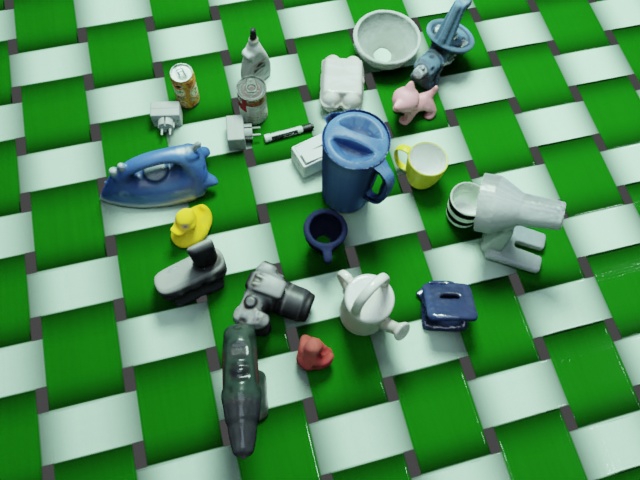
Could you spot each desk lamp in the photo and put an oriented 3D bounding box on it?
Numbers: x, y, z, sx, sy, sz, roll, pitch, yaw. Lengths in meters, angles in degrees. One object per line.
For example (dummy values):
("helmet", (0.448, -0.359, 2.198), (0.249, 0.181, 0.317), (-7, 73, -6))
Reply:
("desk lamp", (0.400, -0.038, 1.185), (0.203, 0.213, 0.118), (17, 69, 4))

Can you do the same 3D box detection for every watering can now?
("watering can", (0.102, 0.122, 1.116), (0.172, 0.194, 0.101), (24, 69, 6))

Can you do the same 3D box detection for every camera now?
("camera", (-0.088, 0.127, 1.154), (0.136, 0.101, 0.143), (21, 69, 5))

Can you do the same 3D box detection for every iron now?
("iron", (-0.357, -0.146, 1.222), (0.258, 0.141, 0.118), (-16, 70, -9))

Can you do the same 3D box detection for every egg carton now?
("egg carton", (0.053, -0.374, 1.373), (0.107, 0.069, 0.150), (2, 69, -2))

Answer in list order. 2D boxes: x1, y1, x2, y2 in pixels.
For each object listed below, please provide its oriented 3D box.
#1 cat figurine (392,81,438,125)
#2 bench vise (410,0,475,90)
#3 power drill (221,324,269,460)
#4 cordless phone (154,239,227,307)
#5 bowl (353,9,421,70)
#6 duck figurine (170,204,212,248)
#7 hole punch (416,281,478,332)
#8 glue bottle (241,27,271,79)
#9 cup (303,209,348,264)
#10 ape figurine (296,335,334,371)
("cat figurine", (0.218, -0.328, 1.338), (0.128, 0.118, 0.067), (-19, 71, -10))
("bench vise", (0.301, -0.464, 1.341), (0.121, 0.220, 0.207), (19, 69, 5))
("power drill", (-0.136, 0.276, 1.035), (0.075, 0.208, 0.229), (-6, 69, -5))
("cordless phone", (-0.261, 0.051, 1.128), (0.148, 0.185, 0.094), (-29, 73, -13))
("bowl", (0.161, -0.482, 1.418), (0.167, 0.075, 0.167), (1, 69, -3))
("duck figurine", (-0.277, -0.040, 1.215), (0.077, 0.086, 0.105), (36, 71, 11))
("hole punch", (0.260, 0.130, 1.177), (0.108, 0.091, 0.101), (1, 69, -3))
("glue bottle", (-0.152, -0.428, 1.326), (0.037, 0.173, 0.078), (41, 72, 12))
("cup", (0.011, 0.004, 1.210), (0.091, 0.095, 0.118), (-4, 69, -5))
("ape figurine", (-0.012, 0.218, 1.127), (0.076, 0.092, 0.077), (-30, 73, -13))
